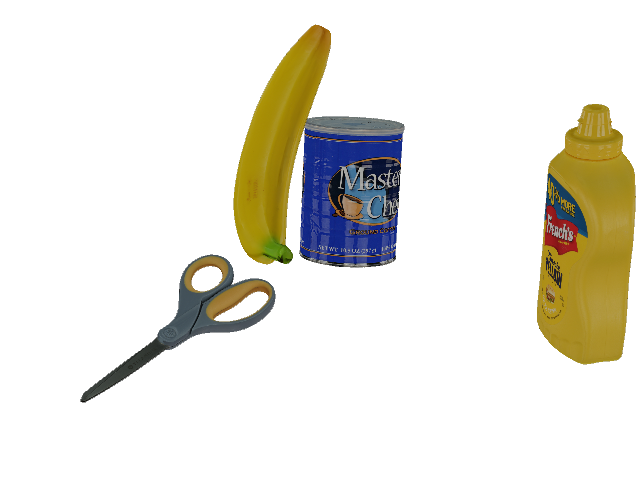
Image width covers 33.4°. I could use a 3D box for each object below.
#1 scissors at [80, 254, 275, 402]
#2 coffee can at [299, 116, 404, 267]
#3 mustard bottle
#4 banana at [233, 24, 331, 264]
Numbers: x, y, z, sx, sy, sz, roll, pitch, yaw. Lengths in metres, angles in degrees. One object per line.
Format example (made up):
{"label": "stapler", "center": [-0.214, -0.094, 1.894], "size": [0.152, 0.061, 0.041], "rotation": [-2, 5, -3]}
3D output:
{"label": "scissors", "center": [-0.136, 0.069, 0.942], "size": [0.201, 0.016, 0.096], "rotation": [-21, 52, -25]}
{"label": "coffee can", "center": [0.031, -0.052, 1.101], "size": [0.103, 0.140, 0.103], "rotation": [2, 13, -1]}
{"label": "mustard bottle", "center": [0.201, -0.009, 0.806], "size": [0.058, 0.192, 0.096], "rotation": [-5, 26, -7]}
{"label": "banana", "center": [-0.027, -0.059, 0.736], "size": [0.070, 0.197, 0.037], "rotation": [-19, -39, 38]}
